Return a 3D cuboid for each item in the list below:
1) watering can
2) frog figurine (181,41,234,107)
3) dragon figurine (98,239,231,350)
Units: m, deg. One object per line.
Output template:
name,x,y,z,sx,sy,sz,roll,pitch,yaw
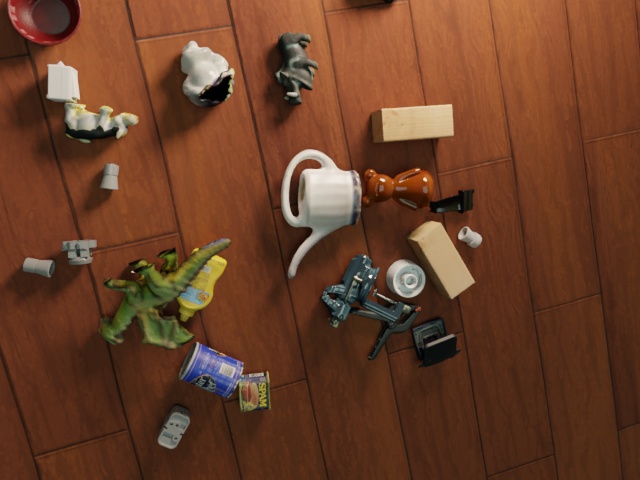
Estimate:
watering can,0.004,-0.071,1.402,0.224,0.104,0.346,-1,96,-14
frog figurine,-0.300,-0.421,1.316,0.161,0.122,0.137,44,95,22
dragon figurine,-0.392,0.159,1.316,0.410,0.123,0.241,-16,101,5
